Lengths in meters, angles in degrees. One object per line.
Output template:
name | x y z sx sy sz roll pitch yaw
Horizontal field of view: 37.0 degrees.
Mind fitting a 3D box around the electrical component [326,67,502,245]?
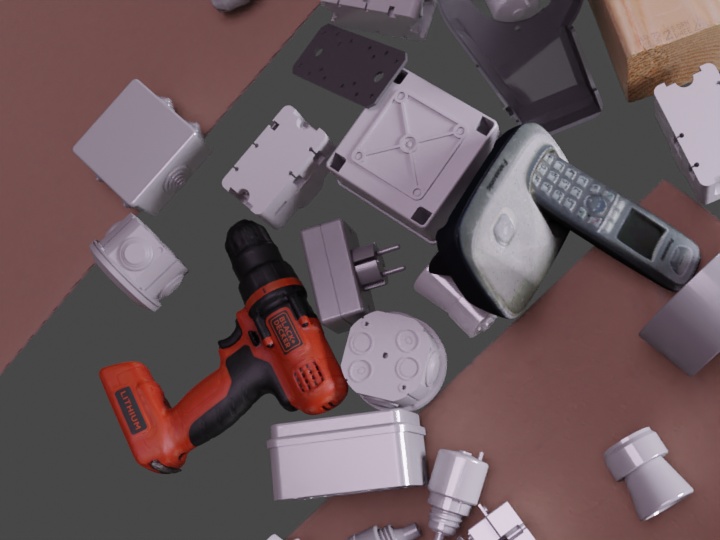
electrical component | 0.047 -0.096 0.897 0.109 0.056 0.108 34 87 21

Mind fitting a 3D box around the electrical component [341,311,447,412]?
electrical component | 0.026 0.073 0.862 0.080 0.051 0.080 -4 75 15

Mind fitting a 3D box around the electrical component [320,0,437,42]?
electrical component | 0.020 -0.243 0.947 0.089 0.050 0.055 15 80 19

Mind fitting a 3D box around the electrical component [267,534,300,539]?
electrical component | -0.049 0.233 0.846 0.062 0.043 0.043 32 87 22

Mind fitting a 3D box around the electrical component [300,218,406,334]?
electrical component | 0.000 0.000 0.890 0.076 0.047 0.083 -17 72 11

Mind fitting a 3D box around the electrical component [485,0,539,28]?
electrical component | 0.124 -0.243 0.922 0.040 0.040 0.078 -24 58 9

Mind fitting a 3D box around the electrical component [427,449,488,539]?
electrical component | 0.071 0.174 0.828 0.040 0.040 0.078 15 81 19

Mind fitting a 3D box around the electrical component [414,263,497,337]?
electrical component | 0.081 0.022 0.865 0.044 0.044 0.065 -45 73 1

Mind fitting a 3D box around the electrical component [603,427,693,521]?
electrical component | 0.211 0.149 0.791 0.045 0.045 0.055 -32 69 6

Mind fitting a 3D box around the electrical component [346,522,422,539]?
electrical component | 0.018 0.214 0.836 0.061 0.035 0.035 -27 70 6

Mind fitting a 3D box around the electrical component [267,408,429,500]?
electrical component | -0.008 0.145 0.839 0.113 0.078 0.057 -9 76 14

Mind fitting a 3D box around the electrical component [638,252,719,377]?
electrical component | 0.262 0.031 0.776 0.108 0.108 0.060 -44 75 2

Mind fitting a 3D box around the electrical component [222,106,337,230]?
electrical component | -0.065 -0.086 0.927 0.050 0.056 0.089 40 89 21

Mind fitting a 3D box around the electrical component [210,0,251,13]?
electrical component | -0.111 -0.268 0.996 0.062 0.043 0.043 -21 71 8

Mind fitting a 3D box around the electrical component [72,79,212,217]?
electrical component | -0.195 -0.109 0.975 0.100 0.048 0.099 41 90 21

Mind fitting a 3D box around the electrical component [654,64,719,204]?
electrical component | 0.269 -0.103 0.834 0.050 0.056 0.089 -24 71 9

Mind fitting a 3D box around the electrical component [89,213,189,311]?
electrical component | -0.191 -0.007 0.932 0.051 0.080 0.080 -44 68 -4

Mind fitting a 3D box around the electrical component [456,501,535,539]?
electrical component | 0.102 0.210 0.807 0.055 0.048 0.066 -36 69 -3
